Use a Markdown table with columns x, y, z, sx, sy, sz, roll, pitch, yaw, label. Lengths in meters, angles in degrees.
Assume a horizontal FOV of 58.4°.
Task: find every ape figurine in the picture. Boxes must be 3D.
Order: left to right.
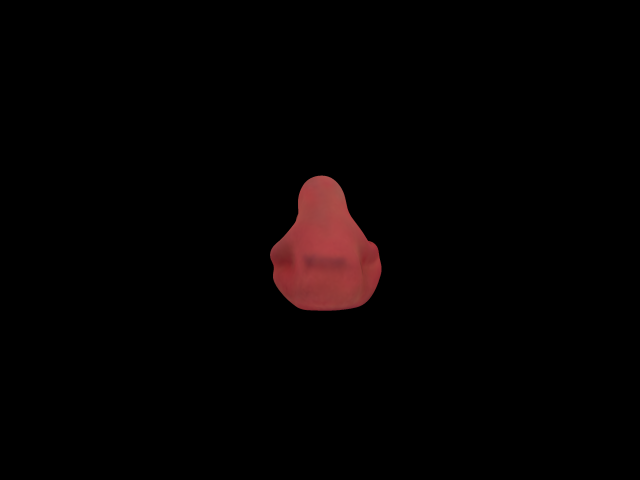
| x | y | z | sx | sy | sz | roll | pitch | yaw | label |
| --- | --- | --- | --- | --- | --- | --- | --- | --- | --- |
| 0.004 | 0.001 | 0.400 | 0.077 | 0.092 | 0.076 | 0 | 0 | 8 | ape figurine |
